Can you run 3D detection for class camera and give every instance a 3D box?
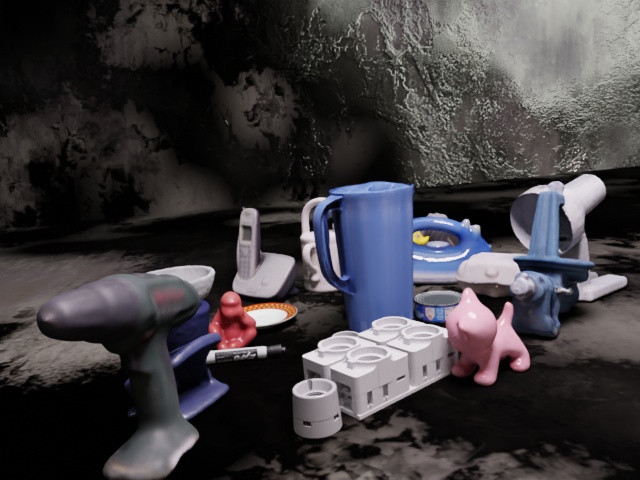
[{"bbox_3d":[0.287,-0.010,1.437,0.143,0.101,0.136,-7,11,-9],"label":"camera"}]

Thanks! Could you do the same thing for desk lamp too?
[{"bbox_3d":[0.442,-0.004,1.016,0.204,0.213,0.117,-12,13,-33],"label":"desk lamp"}]

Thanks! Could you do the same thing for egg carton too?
[{"bbox_3d":[0.338,0.066,1.083,0.149,0.069,0.107,2,12,33],"label":"egg carton"}]

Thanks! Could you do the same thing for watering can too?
[{"bbox_3d":[0.009,0.004,1.228,0.101,0.194,0.173,-4,11,6],"label":"watering can"}]

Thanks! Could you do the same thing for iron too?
[{"bbox_3d":[0.256,0.013,1.210,0.257,0.141,0.119,-2,11,16],"label":"iron"}]

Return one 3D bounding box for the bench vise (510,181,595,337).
[{"bbox_3d":[0.356,0.026,0.877,0.121,0.220,0.208,-1,11,22],"label":"bench vise"}]

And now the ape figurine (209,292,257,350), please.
[{"bbox_3d":[-0.141,0.128,0.909,0.078,0.092,0.076,-6,11,-5],"label":"ape figurine"}]

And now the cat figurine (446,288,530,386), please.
[{"bbox_3d":[0.209,0.117,0.733,0.128,0.118,0.067,-12,13,-34],"label":"cat figurine"}]

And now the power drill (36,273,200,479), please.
[{"bbox_3d":[-0.188,0.131,0.590,0.075,0.208,0.230,-3,11,13],"label":"power drill"}]

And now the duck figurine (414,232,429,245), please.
[{"bbox_3d":[0.215,0.016,1.368,0.104,0.086,0.078,-2,11,14],"label":"duck figurine"}]

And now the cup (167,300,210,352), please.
[{"bbox_3d":[-0.215,0.143,0.857,0.117,0.095,0.092,5,14,43],"label":"cup"}]

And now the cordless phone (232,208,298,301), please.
[{"bbox_3d":[-0.118,0.029,1.181,0.147,0.185,0.094,4,14,39],"label":"cordless phone"}]

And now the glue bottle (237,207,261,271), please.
[{"bbox_3d":[-0.171,0.007,1.358,0.037,0.173,0.078,-1,11,22],"label":"glue bottle"}]

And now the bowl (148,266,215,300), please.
[{"bbox_3d":[-0.291,0.105,1.150,0.167,0.075,0.167,-5,10,1],"label":"bowl"}]

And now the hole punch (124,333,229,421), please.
[{"bbox_3d":[-0.183,0.167,0.719,0.100,0.091,0.109,0,12,26],"label":"hole punch"}]
